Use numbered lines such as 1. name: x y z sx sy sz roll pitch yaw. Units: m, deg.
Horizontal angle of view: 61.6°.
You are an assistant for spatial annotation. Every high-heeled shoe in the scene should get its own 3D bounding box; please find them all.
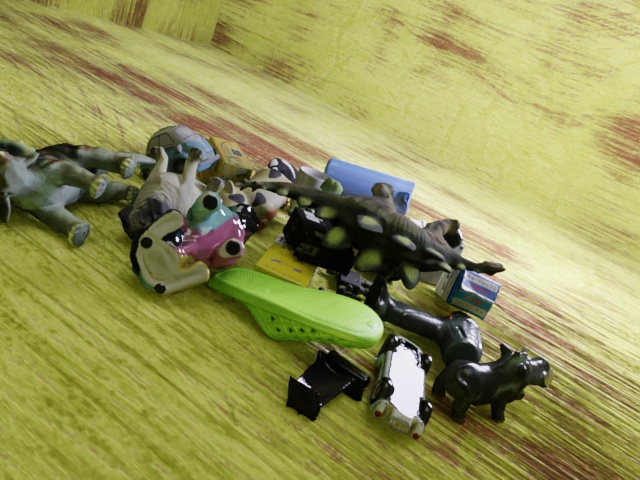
1. high-heeled shoe: -0.085 -0.122 1.267 0.145 0.086 0.248 38 30 27

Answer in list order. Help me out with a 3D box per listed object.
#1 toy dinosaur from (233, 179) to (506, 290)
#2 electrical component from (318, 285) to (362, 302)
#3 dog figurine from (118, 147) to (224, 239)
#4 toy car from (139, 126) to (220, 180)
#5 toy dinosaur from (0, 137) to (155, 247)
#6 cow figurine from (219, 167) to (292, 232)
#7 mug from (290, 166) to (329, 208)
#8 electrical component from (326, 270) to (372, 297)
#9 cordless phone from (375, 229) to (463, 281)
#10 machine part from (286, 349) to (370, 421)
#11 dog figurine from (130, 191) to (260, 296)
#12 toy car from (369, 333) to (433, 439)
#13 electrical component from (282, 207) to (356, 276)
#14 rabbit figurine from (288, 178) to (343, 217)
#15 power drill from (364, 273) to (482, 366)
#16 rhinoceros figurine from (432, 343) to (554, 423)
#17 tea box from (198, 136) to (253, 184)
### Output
1. toy dinosaur: 0.090 -0.024 0.916 0.472 0.105 0.198 20 24 4
2. electrical component: 0.020 0.105 0.867 0.078 0.045 0.102 28 21 10
3. dog figurine: -0.255 -0.043 0.913 0.121 0.172 0.190 -3 52 23
4. toy car: -0.292 -0.178 1.085 0.162 0.102 0.109 -7 16 23
5. toy dinosaur: -0.405 -0.101 0.842 0.192 0.131 0.405 23 15 -3
6. cow figurine: -0.139 -0.084 1.063 0.127 0.085 0.195 46 45 -2
7. mug: -0.022 -0.107 1.252 0.081 0.107 0.109 35 20 25
8. electrical component: 0.054 0.078 1.001 0.094 0.021 0.063 23 21 -2
9. cordless phone: 0.181 -0.012 1.081 0.088 0.184 0.146 26 41 -59
10. machine part: 0.010 0.181 0.685 0.084 0.039 0.139 39 24 23
11. dog figurine: -0.181 0.003 0.822 0.108 0.191 0.219 59 -6 -3
12. toy car: 0.111 0.194 0.734 0.073 0.056 0.202 30 22 0
13. electrical component: -0.002 -0.003 0.966 0.115 0.058 0.134 23 21 -23
14. rabbit figurine: 0.013 -0.057 1.093 0.159 0.121 0.170 -22 9 -20
15. power drill: 0.177 0.138 0.919 0.207 0.086 0.232 30 13 -2
16. rhinoceros figurine: 0.255 0.202 0.786 0.190 0.112 0.073 3 26 -27
17. tea box: -0.210 -0.151 1.175 0.068 0.098 0.170 12 22 -27
